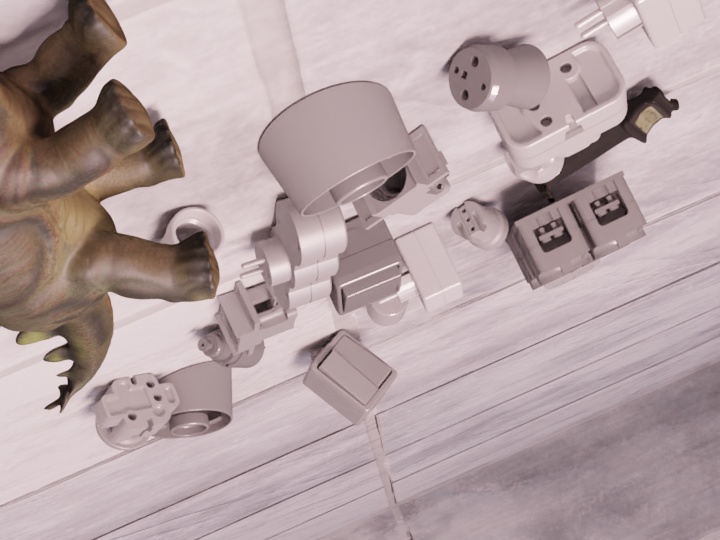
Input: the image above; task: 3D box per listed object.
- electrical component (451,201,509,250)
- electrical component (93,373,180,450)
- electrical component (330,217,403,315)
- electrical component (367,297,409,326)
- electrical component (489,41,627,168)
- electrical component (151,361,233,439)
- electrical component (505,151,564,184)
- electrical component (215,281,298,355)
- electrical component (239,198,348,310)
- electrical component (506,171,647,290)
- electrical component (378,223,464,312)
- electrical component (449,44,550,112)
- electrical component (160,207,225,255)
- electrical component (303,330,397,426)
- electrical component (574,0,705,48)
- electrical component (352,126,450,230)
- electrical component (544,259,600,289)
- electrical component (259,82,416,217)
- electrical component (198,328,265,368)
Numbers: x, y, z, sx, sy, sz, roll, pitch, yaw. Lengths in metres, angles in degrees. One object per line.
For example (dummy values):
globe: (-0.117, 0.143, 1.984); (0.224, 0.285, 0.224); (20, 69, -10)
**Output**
electrical component: (0.110, -0.042, 0.993); (0.040, 0.040, 0.046); (-34, 153, 25)
electrical component: (-0.222, 0.139, 1.042); (0.078, 0.058, 0.057); (-8, 152, -41)
electrical component: (0.000, 0.000, 0.933); (0.062, 0.061, 0.096); (-22, 161, -7)
electrical component: (0.027, 0.039, 1.104); (0.040, 0.040, 0.078); (-20, 161, -13)
electrical component: (0.149, -0.120, 0.805); (0.095, 0.053, 0.059); (-27, 161, 8)
electrical component: (-0.178, 0.135, 1.112); (0.099, 0.064, 0.099); (-9, 155, -4)
electrical component: (0.150, -0.093, 0.897); (0.043, 0.043, 0.062); (-33, 160, 24)
electrical component: (-0.091, 0.040, 0.958); (0.064, 0.042, 0.081); (-20, 162, -19)
electrical component: (-0.060, -0.010, 0.846); (0.074, 0.052, 0.138); (-18, 160, -18)
electrical component: (0.206, -0.032, 1.040); (0.105, 0.060, 0.186); (-26, 175, 3)
electrical component: (0.048, 0.006, 1.003); (0.077, 0.065, 0.047); (-25, 161, 0)
electrical component: (0.094, -0.130, 0.725); (0.055, 0.045, 0.045); (-9, 156, -37)
electrical component: (-0.123, -0.018, 0.768); (0.040, 0.040, 0.046); (-12, 164, -34)
electrical component: (-0.016, 0.113, 1.182); (0.061, 0.096, 0.061); (-49, 173, -28)
electrical component: (0.175, -0.175, 0.699); (0.076, 0.047, 0.083); (-30, 161, 16)
electrical component: (0.033, -0.068, 0.820); (0.081, 0.042, 0.064); (-33, 161, 26)
electrical component: (0.221, -0.019, 1.174); (0.080, 0.051, 0.080); (-22, 161, -8)
electrical component: (-0.014, -0.081, 0.732); (0.099, 0.064, 0.099); (-29, 175, -3)
electrical component: (-0.123, 0.071, 1.006); (0.040, 0.040, 0.078); (-33, 160, 23)
